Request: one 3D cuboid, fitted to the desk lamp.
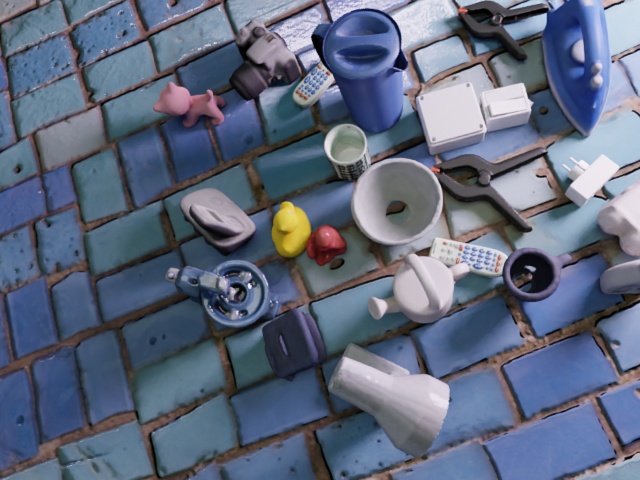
[{"bbox_3d":[0.100,0.248,0.917,0.202,0.214,0.118,24,81,16],"label":"desk lamp"}]

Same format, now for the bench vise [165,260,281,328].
[{"bbox_3d":[-0.190,0.094,1.013,0.207,0.220,0.121,-3,75,11],"label":"bench vise"}]

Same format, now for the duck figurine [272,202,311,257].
[{"bbox_3d":[-0.062,-0.023,1.089,0.077,0.086,0.104,0,75,12],"label":"duck figurine"}]

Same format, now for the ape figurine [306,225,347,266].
[{"bbox_3d":[0.010,0.004,1.064,0.077,0.092,0.076,6,76,13],"label":"ape figurine"}]

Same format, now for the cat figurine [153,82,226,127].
[{"bbox_3d":[-0.274,-0.287,1.185,0.127,0.118,0.067,-6,74,10],"label":"cat figurine"}]

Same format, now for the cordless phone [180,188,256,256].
[{"bbox_3d":[-0.210,-0.052,1.074,0.147,0.185,0.094,40,86,18],"label":"cordless phone"}]

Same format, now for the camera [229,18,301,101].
[{"bbox_3d":[-0.134,-0.369,1.188,0.137,0.101,0.143,-43,72,-2],"label":"camera"}]

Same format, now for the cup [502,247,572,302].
[{"bbox_3d":[0.365,0.060,0.976,0.117,0.095,0.091,-26,72,4],"label":"cup"}]

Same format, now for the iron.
[{"bbox_3d":[0.481,-0.333,1.033,0.118,0.141,0.258,-5,74,10],"label":"iron"}]

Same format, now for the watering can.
[{"bbox_3d":[0.166,0.084,0.958,0.100,0.194,0.173,42,87,18],"label":"watering can"}]

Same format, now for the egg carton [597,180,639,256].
[{"bbox_3d":[0.559,-0.047,0.980,0.150,0.069,0.107,-39,71,-1],"label":"egg carton"}]

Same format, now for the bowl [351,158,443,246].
[{"bbox_3d":[0.144,-0.063,1.064,0.167,0.075,0.167,-3,75,11],"label":"bowl"}]

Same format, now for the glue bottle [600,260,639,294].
[{"bbox_3d":[0.504,0.054,0.909,0.078,0.173,0.037,-3,75,11],"label":"glue bottle"}]

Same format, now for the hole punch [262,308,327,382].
[{"bbox_3d":[-0.051,0.189,1.028,0.101,0.091,0.108,-24,72,4],"label":"hole punch"}]
